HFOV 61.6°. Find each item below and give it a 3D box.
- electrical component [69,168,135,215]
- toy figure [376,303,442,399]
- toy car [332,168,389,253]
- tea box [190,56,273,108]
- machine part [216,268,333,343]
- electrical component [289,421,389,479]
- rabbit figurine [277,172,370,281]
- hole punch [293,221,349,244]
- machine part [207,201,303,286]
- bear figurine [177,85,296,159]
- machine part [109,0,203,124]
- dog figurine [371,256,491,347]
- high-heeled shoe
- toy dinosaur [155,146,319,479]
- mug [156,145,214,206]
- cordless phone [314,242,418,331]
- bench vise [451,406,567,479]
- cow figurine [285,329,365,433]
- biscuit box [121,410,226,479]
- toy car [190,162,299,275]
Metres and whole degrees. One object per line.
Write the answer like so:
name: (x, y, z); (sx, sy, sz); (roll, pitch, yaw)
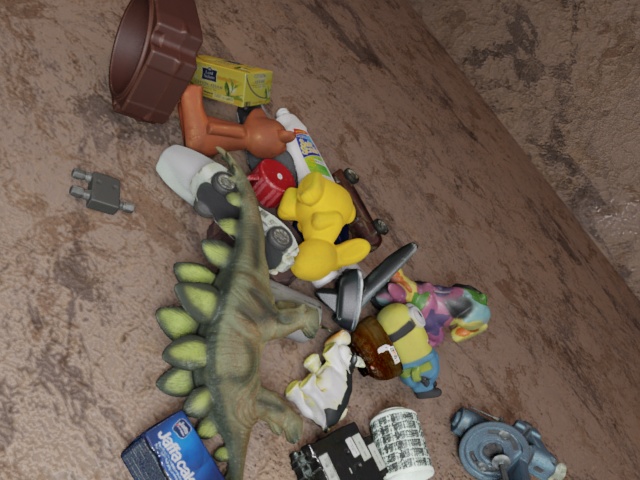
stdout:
electrical component: (-0.318, -0.070, 0.788); (0.094, 0.021, 0.063); (19, 42, -35)
toy figure: (0.161, 0.199, 0.966); (0.089, 0.082, 0.180); (-21, 98, -26)
toy car: (0.068, -0.064, 1.146); (0.053, 0.089, 0.202); (2, 56, -52)
tea box: (-0.191, -0.318, 1.068); (0.170, 0.068, 0.098); (19, 26, 21)
machine part: (-0.083, 0.098, 0.828); (0.243, 0.079, 0.079); (26, 39, -29)
electrical component: (0.035, 0.324, 0.747); (0.134, 0.058, 0.115); (0, 58, -49)
rabbit figurine: (-0.002, -0.003, 0.917); (0.162, 0.122, 0.173); (33, 52, -32)
hole punch: (0.017, -0.028, 1.060); (0.115, 0.092, 0.142); (38, 31, -21)
machine part: (-0.102, 0.010, 0.916); (0.179, 0.056, 0.179); (30, 37, -26)
bear figurine: (-0.151, -0.209, 0.976); (0.196, 0.120, 0.132); (-9, 87, -14)
machine part: (-0.287, -0.318, 0.913); (0.087, 0.201, 0.201); (10, 49, -39)
dog figurine: (0.209, 0.113, 1.056); (0.219, 0.192, 0.108); (43, 37, -34)
high-heeled shoe: (-0.107, -0.183, 1.122); (0.145, 0.086, 0.248); (-67, 133, -86)
toy dinosaur: (-0.106, 0.104, 0.704); (0.198, 0.105, 0.471); (15, 65, -27)
mug: (-0.211, -0.116, 0.902); (0.107, 0.080, 0.109); (35, 38, -2)
cordless phone: (0.084, 0.067, 0.919); (0.089, 0.184, 0.146); (49, -5, 4)
bench vise: (0.334, 0.393, 0.933); (0.223, 0.129, 0.240); (38, 17, 0)
cow figurine: (0.023, 0.213, 0.836); (0.098, 0.068, 0.167); (51, 37, -5)
biscuit box: (-0.134, 0.292, 0.587); (0.203, 0.063, 0.059); (54, 33, 10)
toy car: (-0.115, -0.030, 0.820); (0.201, 0.073, 0.056); (45, 35, -2)
